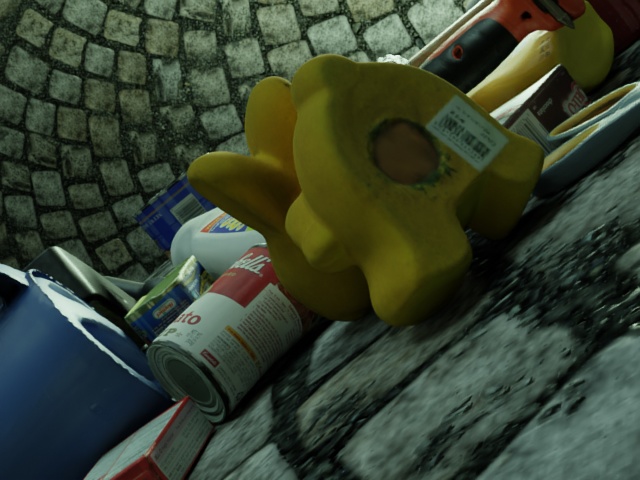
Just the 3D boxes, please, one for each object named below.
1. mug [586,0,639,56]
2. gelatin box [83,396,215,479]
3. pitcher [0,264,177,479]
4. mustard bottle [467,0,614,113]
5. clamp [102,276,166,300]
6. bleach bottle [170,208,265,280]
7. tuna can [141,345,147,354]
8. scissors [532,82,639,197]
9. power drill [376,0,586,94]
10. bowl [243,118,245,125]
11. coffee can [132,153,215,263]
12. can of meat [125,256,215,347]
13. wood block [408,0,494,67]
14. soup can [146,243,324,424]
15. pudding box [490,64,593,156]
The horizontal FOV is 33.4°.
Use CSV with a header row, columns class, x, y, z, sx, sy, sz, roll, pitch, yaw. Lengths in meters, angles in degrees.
class,x,y,z,sx,sy,sz,roll,pitch,yaw
mug,0.210,-0.188,0.820,0.117,0.081,0.093,-44,8,-34
gelatin box,-0.106,0.136,0.622,0.073,0.030,0.089,-36,7,16
pitcher,-0.226,0.140,0.701,0.243,0.149,0.145,-48,-20,-4
mustard bottle,0.124,-0.098,0.795,0.192,0.058,0.096,-33,16,42
clamp,-0.183,0.066,1.199,0.172,0.120,0.039,-24,48,60
bleach bottle,-0.053,0.004,0.829,0.102,0.068,0.251,-39,18,-30
tuna can,-0.134,0.094,1.051,0.086,0.034,0.086,-40,7,5
scissors,0.171,-0.069,0.532,0.096,0.016,0.202,-44,8,-25
power drill,0.094,-0.131,0.746,0.188,0.057,0.184,-45,18,26
bowl,0.007,-0.100,1.048,0.162,0.055,0.162,-7,-1,0
coffee can,-0.109,-0.004,1.095,0.103,0.140,0.103,-39,7,5
can of meat,-0.090,0.064,0.781,0.057,0.084,0.102,-39,7,8
wood block,0.175,-0.179,0.930,0.206,0.090,0.090,-39,6,11
soup can,-0.052,0.059,0.681,0.102,0.068,0.069,-45,8,-32
pudding box,0.111,-0.055,0.670,0.090,0.039,0.113,-36,5,46
